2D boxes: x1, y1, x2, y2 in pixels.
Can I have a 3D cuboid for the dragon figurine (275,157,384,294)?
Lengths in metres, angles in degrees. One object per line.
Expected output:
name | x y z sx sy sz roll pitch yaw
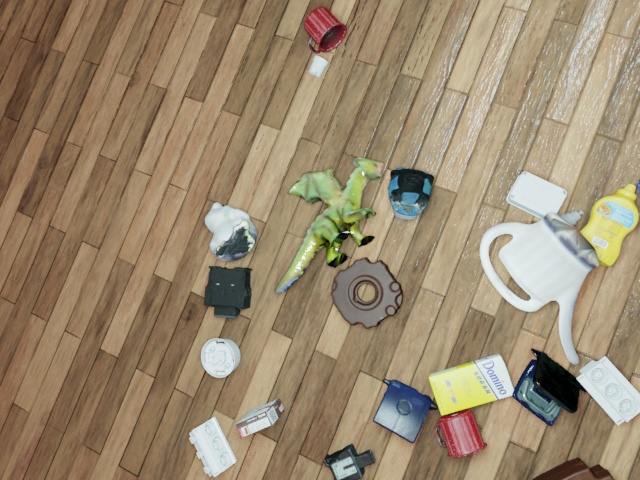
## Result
dragon figurine | 0.004 -0.066 1.321 0.409 0.120 0.247 -34 60 4

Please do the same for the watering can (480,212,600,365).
watering can | 0.523 0.088 1.156 0.221 0.105 0.350 -45 75 26

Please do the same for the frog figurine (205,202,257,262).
frog figurine | -0.244 -0.023 1.366 0.162 0.122 0.136 39 104 49
